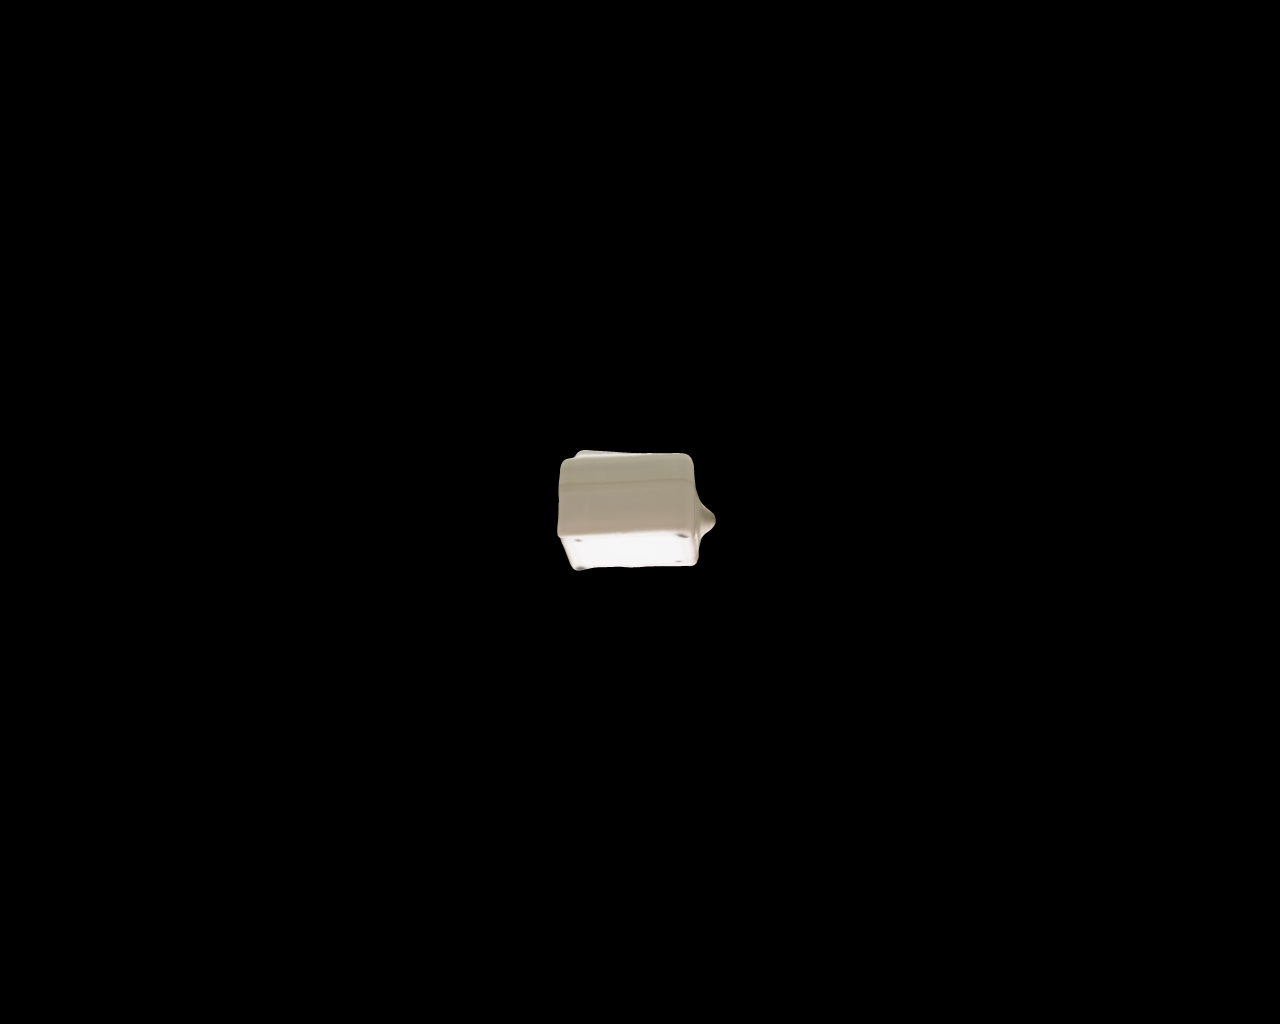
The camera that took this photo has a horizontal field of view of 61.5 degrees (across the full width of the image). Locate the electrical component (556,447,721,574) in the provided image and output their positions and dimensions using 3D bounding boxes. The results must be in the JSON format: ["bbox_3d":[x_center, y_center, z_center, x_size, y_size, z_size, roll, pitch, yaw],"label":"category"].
[{"bbox_3d":[0.001,-0.003,0.650,0.096,0.061,0.061,-2,-24,5],"label":"electrical component"}]
